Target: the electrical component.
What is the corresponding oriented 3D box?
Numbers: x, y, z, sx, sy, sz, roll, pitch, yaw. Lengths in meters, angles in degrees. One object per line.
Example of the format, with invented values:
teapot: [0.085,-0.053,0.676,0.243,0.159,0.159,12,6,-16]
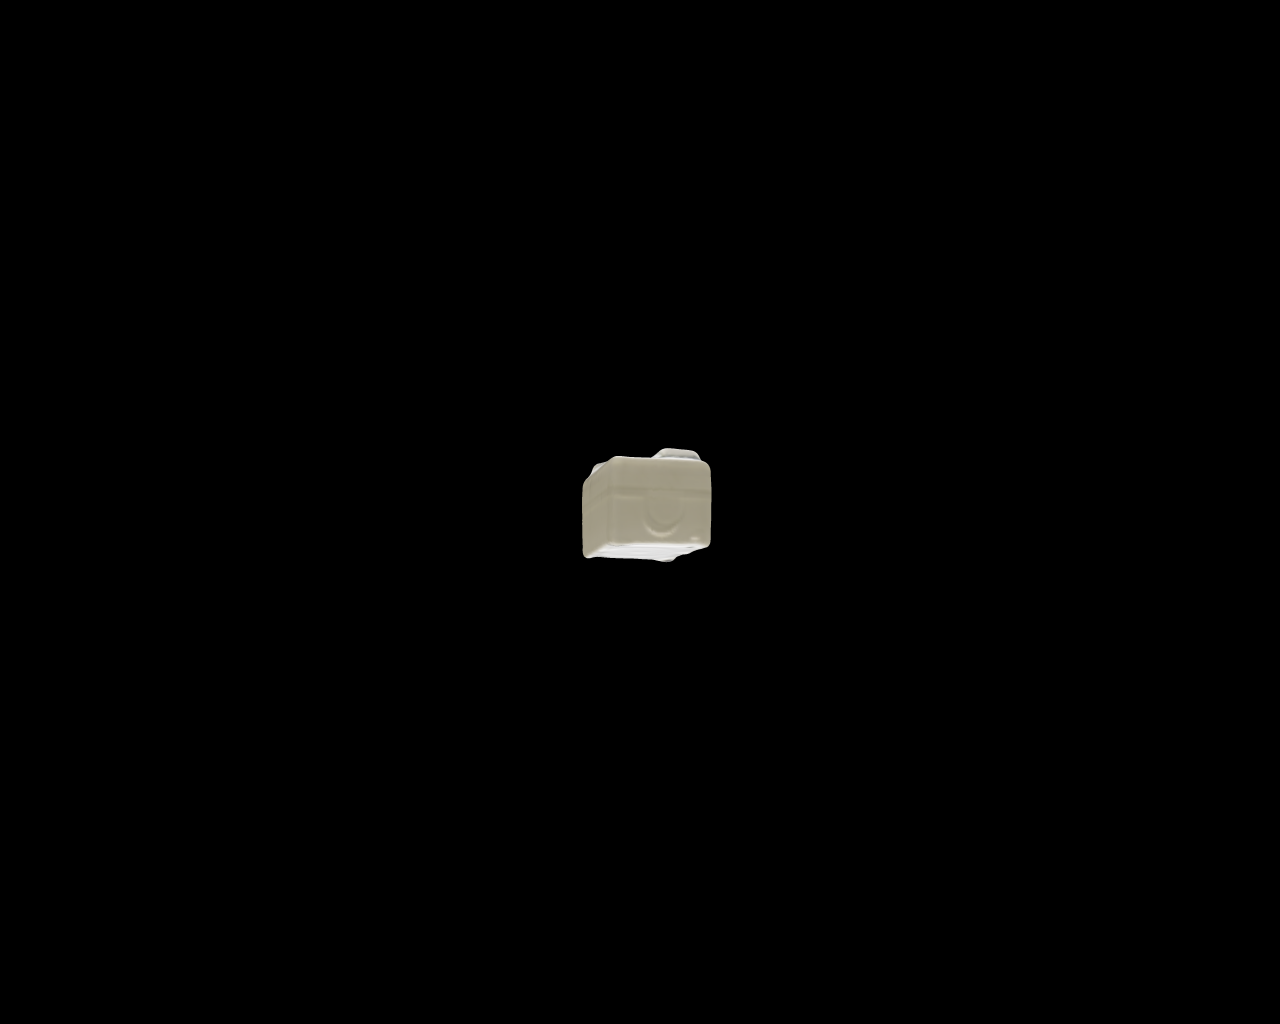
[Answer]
electrical component: [0.001,-0.003,0.650,0.062,0.061,0.096,3,-10,-15]
